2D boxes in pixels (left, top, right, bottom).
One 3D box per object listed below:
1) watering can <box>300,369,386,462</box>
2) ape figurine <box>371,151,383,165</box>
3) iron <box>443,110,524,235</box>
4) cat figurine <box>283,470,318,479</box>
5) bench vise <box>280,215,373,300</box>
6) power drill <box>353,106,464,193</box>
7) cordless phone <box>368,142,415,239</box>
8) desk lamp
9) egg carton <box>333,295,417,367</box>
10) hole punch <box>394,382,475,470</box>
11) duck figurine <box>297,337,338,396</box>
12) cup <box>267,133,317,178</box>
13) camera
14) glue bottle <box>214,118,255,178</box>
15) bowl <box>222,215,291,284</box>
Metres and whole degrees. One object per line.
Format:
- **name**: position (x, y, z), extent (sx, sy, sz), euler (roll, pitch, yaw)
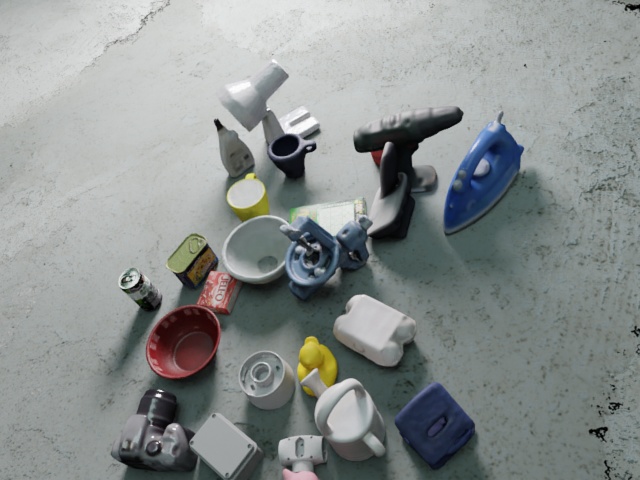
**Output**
- **watering can**: position (0.036, 0.284, 0.938), extent (0.172, 0.194, 0.101), euler (15, 61, 26)
- **ape figurine**: position (0.145, -0.226, 1.333), extent (0.077, 0.092, 0.076), euler (22, 65, 29)
- **iron**: position (0.324, -0.143, 1.188), extent (0.118, 0.142, 0.259), euler (25, 66, 30)
- **cat figurine**: position (-0.015, 0.424, 0.902), extent (0.067, 0.118, 0.127), euler (-22, 52, 1)
- **bench vise**: position (0.001, -0.001, 1.135), extent (0.121, 0.220, 0.208), euler (27, 67, 31)
- **power drill**: position (0.193, -0.194, 1.222), extent (0.229, 0.209, 0.075), euler (-4, 55, 14)
- **cordless phone**: position (0.135, -0.100, 1.187), extent (0.094, 0.185, 0.147), euler (3, 57, 19)
- **desk lamp**: position (-0.130, -0.328, 1.411), extent (0.203, 0.214, 0.117), euler (-32, 53, -7)
- **egg carton**: position (0.101, 0.170, 1.079), extent (0.149, 0.069, 0.107), euler (24, 65, 30)
- **hole punch**: position (0.191, 0.305, 0.942), extent (0.109, 0.091, 0.100), euler (-40, 54, -13)
- **duck figurine**: position (-0.012, 0.230, 1.060), extent (0.077, 0.086, 0.104), euler (-9, 54, 11)
- **cup**: position (-0.057, -0.197, 1.372), extent (0.117, 0.095, 0.091), euler (-10, 53, 10)
- **camera**: position (-0.300, 0.347, 1.055), extent (0.143, 0.101, 0.137), euler (-2, 55, 15)
- **glue bottle**: position (-0.220, -0.232, 1.396), extent (0.078, 0.173, 0.037), euler (-39, 54, -12)
- **bowl**: position (-0.123, 0.033, 1.240), extent (0.167, 0.075, 0.167), euler (-8, 54, 11)
